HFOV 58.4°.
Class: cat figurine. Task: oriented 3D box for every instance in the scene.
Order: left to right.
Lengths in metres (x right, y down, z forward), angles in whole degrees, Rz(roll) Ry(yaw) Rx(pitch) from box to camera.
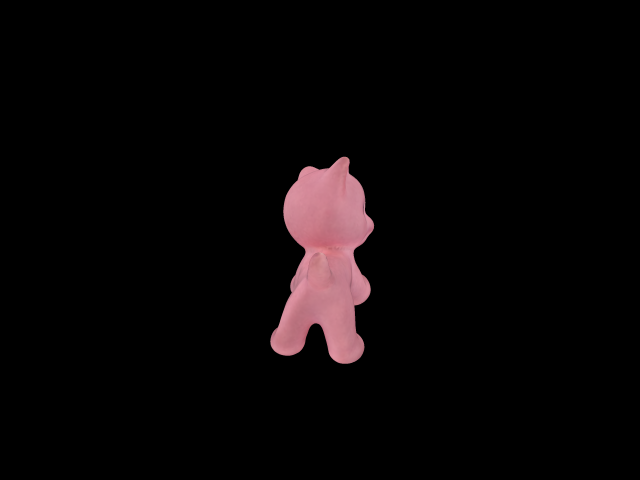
[{"bbox_3d":[0.004,0.001,0.400,0.067,0.118,0.128,3,32,5],"label":"cat figurine"}]
